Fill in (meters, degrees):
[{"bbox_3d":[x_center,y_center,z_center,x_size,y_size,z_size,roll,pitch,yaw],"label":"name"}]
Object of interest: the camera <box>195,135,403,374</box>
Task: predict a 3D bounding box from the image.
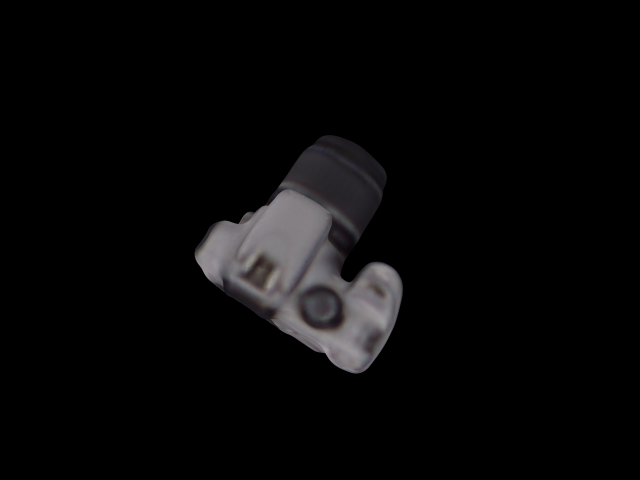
[{"bbox_3d":[0.004,0.001,0.400,0.143,0.101,0.137,31,79,7],"label":"camera"}]
